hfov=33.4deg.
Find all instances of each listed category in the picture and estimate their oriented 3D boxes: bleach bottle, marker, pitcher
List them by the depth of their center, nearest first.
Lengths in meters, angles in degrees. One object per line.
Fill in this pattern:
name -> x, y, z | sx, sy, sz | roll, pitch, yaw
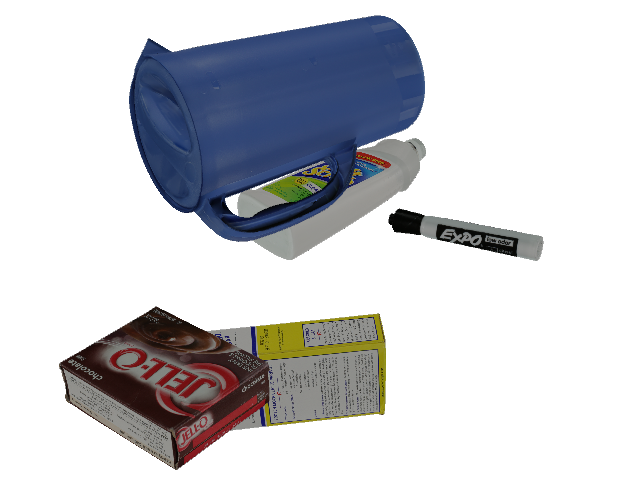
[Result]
marker -> 0.109, -0.006, 0.815 | 0.121, 0.020, 0.020 | 12, 5, 25
pitcher -> -0.029, -0.109, 0.921 | 0.242, 0.149, 0.145 | -19, 33, -27
bleach bottle -> 0.026, -0.067, 1.294 | 0.250, 0.068, 0.103 | -30, 44, -32

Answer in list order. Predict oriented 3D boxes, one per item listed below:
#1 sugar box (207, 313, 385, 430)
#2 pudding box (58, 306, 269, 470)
sugar box -> -0.031, 0.119, 0.950 | 0.176, 0.093, 0.048 | -4, 36, -1
pudding box -> -0.104, 0.096, 0.715 | 0.114, 0.039, 0.089 | 20, 35, 35
